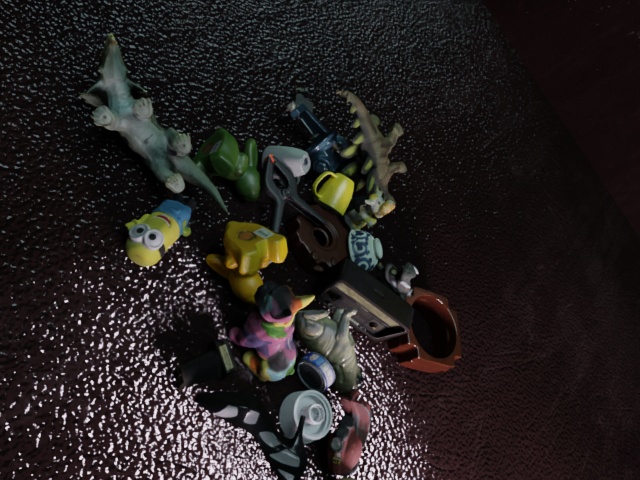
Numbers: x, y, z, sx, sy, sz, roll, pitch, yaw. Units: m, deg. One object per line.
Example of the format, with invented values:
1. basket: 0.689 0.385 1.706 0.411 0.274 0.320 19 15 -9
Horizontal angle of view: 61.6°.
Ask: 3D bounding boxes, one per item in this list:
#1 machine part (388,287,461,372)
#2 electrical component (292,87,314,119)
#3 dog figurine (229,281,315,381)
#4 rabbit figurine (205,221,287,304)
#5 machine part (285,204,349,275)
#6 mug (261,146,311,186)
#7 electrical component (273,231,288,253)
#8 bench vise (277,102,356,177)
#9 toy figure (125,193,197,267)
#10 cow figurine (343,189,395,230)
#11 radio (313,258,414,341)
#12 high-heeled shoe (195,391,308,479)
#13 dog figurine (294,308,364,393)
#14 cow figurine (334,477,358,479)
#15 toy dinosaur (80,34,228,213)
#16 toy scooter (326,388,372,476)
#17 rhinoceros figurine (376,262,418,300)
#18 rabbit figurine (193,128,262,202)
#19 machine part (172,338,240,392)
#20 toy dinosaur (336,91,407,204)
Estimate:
1. machine part: 0.272 0.238 1.418 0.201 0.087 0.201 19 56 -29
2. electrical component: -0.051 -0.381 1.514 0.078 0.045 0.102 29 52 -23
3. dog figurine: -0.080 0.180 1.072 0.108 0.219 0.191 -33 89 -41
4. rabbit figurine: -0.163 0.056 1.130 0.163 0.173 0.122 20 37 27
5. machine part: -0.003 -0.004 1.345 0.179 0.056 0.179 20 55 -31
6. mug: -0.078 -0.180 1.333 0.081 0.107 0.109 -51 137 -47
7. electrical component: -0.103 0.004 1.184 0.094 0.063 0.021 25 53 -28
8. bench vise: 0.001 -0.279 1.455 0.240 0.129 0.224 50 43 -13
9. toy figure: -0.316 -0.020 1.082 0.180 0.082 0.089 -60 153 -50
10. cow figurine: 0.122 -0.087 1.413 0.068 0.167 0.098 -39 96 -39
11. radio: 0.103 0.150 1.295 0.229 0.131 0.073 38 49 -18
12. high-heeled shoe: -0.136 0.385 1.040 0.249 0.086 0.145 18 88 -11
13. dog figurine: 0.010 0.250 1.202 0.172 0.121 0.190 -1 84 -4
14. cow figurine: 0.010 0.506 1.033 0.195 0.127 0.085 9 59 -38
15. toy dinosaur: -0.351 -0.214 1.125 0.131 0.192 0.404 -37 115 -3
16. toy scooter: 0.063 0.395 1.140 0.184 0.075 0.135 -54 146 -46
17. rhinoceros figurine: 0.172 0.117 1.336 0.112 0.190 0.073 36 50 5
18. rabbit figurine: -0.203 -0.165 1.253 0.170 0.121 0.159 46 37 -35
19. machine part: -0.223 0.244 1.046 0.139 0.039 0.084 -19 88 -45
20. toy dinosaur: 0.137 -0.238 1.439 0.198 0.105 0.470 -55 141 -27
